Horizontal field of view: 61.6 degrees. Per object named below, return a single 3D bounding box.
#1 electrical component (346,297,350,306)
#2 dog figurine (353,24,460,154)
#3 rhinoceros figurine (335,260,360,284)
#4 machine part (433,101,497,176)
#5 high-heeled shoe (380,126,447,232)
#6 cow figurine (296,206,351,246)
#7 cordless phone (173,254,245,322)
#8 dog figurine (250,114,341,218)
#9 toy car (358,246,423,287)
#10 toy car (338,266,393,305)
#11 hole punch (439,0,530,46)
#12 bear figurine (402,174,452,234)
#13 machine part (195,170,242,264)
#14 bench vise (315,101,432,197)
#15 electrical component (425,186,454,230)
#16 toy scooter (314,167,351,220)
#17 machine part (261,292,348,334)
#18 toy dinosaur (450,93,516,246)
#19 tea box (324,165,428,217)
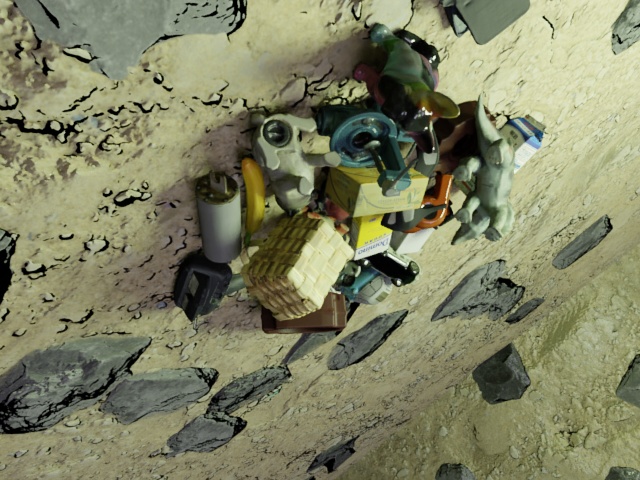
[{"bbox_3d":[0.036,0.189,1.501,0.102,0.045,0.078,-35,146,4],"label":"electrical component"},{"bbox_3d":[0.158,-0.239,0.875,0.191,0.219,0.108,-2,140,-38],"label":"dog figurine"},{"bbox_3d":[0.016,0.072,1.310,0.190,0.073,0.112,3,126,-42],"label":"rhinoceros figurine"},{"bbox_3d":[0.304,-0.218,1.178,0.179,0.056,0.179,-23,146,-17],"label":"machine part"},{"bbox_3d":[0.175,-0.143,1.100,0.145,0.248,0.086,-11,-171,11],"label":"high-heeled shoe"},{"bbox_3d":[-0.002,-0.004,1.174,0.194,0.086,0.127,16,126,-46],"label":"cow figurine"},{"bbox_3d":[-0.209,0.086,1.141,0.184,0.089,0.146,-16,145,-44],"label":"cordless phone"},{"bbox_3d":[-0.071,-0.131,0.958,0.121,0.172,0.190,-36,-177,-23],"label":"dog figurine"},{"bbox_3d":[0.174,0.056,1.365,0.201,0.056,0.073,31,125,-25],"label":"toy car"},{"bbox_3d":[0.141,0.121,1.448,0.162,0.103,0.109,-37,148,11],"label":"toy car"},{"bbox_3d":[0.265,-0.401,0.889,0.142,0.092,0.115,-35,118,8],"label":"hole punch"},{"bbox_3d":[0.225,-0.080,1.247,0.120,0.131,0.196,-2,-178,-5],"label":"bear figurine"},{"bbox_3d":[-0.183,-0.036,0.983,0.079,0.079,0.243,-19,147,-20],"label":"machine part"},{"bbox_3d":[0.110,-0.163,0.933,0.223,0.241,0.128,9,135,-26],"label":"bench vise"},{"bbox_3d":[0.298,-0.073,1.348,0.048,0.075,0.119,-31,144,-2],"label":"electrical component"},{"bbox_3d":[0.040,-0.115,1.072,0.135,0.075,0.183,-2,134,-39],"label":"toy scooter"},{"bbox_3d":[-0.039,0.176,1.293,0.202,0.087,0.201,-3,167,-3],"label":"machine part"},{"bbox_3d":[0.373,-0.141,1.177,0.192,0.131,0.404,-47,144,-48],"label":"toy dinosaur"},{"bbox_3d":[0.106,-0.099,1.005,0.169,0.098,0.068,-11,125,-35],"label":"tea box"}]
